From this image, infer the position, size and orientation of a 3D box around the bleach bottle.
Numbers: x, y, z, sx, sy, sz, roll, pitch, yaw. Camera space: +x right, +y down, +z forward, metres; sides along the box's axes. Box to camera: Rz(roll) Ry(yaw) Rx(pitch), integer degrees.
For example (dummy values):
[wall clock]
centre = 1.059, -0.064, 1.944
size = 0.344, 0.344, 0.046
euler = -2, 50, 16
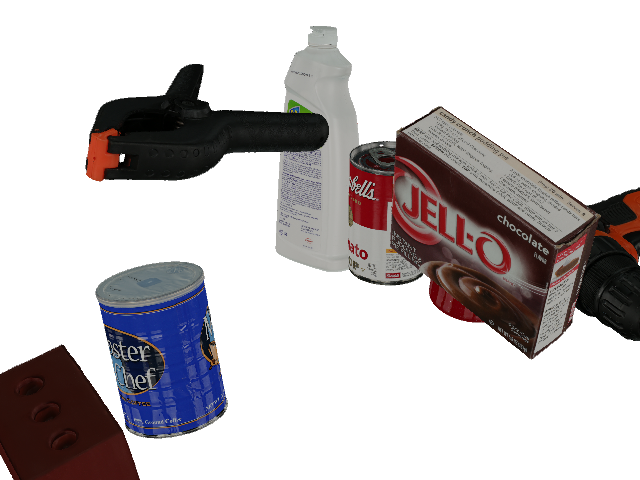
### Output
[bleach bottle]
centre = 0.003, -0.100, 1.139
size = 0.103, 0.251, 0.067
euler = 18, 23, 38

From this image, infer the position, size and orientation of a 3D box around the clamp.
[clamp]
centre = -0.089, -0.076, 0.671
size = 0.120, 0.039, 0.171
euler = 25, 26, 35

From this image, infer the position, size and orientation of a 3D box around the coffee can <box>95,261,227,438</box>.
[coffee can]
centre = -0.151, 0.103, 1.023
size = 0.103, 0.140, 0.103
euler = -8, 18, 2

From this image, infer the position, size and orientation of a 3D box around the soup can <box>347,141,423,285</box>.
[soup can]
centre = 0.057, -0.023, 0.879
size = 0.068, 0.102, 0.068
euler = 0, 26, 0

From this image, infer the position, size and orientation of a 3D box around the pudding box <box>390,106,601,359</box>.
[pudding box]
centre = 0.087, -0.005, 0.565
size = 0.039, 0.090, 0.114
euler = -36, 56, -26

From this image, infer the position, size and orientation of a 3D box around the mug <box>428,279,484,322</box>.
[mug]
centre = 0.148, 0.020, 1.056
size = 0.093, 0.081, 0.117
euler = -6, 33, -21

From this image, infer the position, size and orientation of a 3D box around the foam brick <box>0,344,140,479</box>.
[foam brick]
centre = -0.132, 0.102, 0.537
size = 0.053, 0.051, 0.078
euler = -26, 42, -23

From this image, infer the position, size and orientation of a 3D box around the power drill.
[power drill]
centre = 0.233, -0.001, 0.731
size = 0.187, 0.057, 0.185
euler = -10, 29, -18
